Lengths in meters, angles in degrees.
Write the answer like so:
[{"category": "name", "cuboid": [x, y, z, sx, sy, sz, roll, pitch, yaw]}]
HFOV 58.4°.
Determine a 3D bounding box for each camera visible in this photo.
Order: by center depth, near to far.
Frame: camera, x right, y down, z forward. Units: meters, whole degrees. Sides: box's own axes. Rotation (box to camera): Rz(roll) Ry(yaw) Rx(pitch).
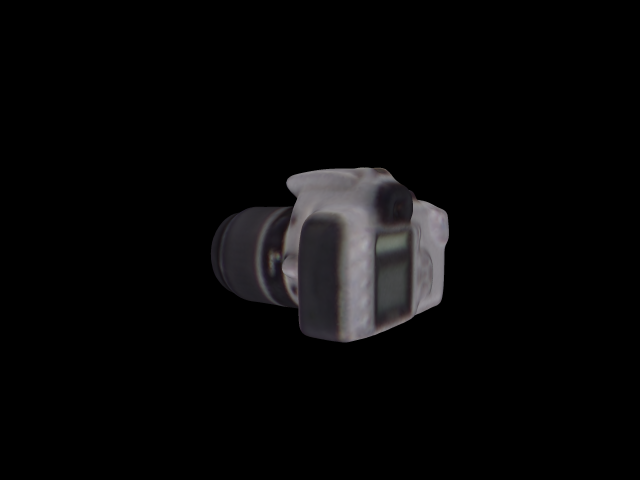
[{"category": "camera", "cuboid": [0.004, 0.001, 0.400, 0.136, 0.101, 0.144, 3, 6, 34]}]
